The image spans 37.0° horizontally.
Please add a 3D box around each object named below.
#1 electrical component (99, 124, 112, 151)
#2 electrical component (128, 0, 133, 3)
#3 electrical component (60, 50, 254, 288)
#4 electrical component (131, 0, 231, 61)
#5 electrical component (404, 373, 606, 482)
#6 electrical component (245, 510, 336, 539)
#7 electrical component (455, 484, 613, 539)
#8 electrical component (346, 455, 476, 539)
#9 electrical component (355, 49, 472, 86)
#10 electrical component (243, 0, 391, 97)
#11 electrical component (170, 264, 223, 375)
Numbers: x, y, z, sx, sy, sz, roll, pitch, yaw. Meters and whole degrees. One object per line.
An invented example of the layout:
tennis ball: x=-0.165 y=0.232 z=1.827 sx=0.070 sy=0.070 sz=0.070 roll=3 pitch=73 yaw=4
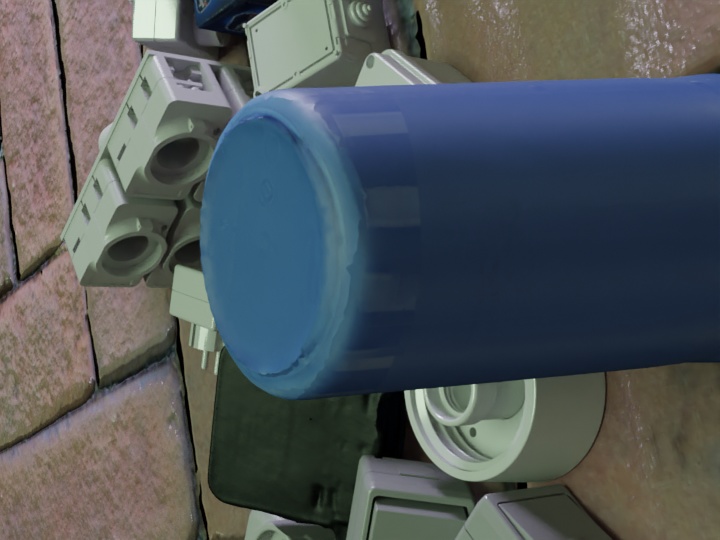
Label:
electrical component: x=-0.183 y=-0.098 z=0.910 sx=0.077 sy=0.044 sz=0.079 roll=-19 pitch=73 yaw=50
electrical component: x=-0.140 y=-0.275 z=0.853 sx=0.109 sy=0.056 sz=0.108 roll=-13 pitch=78 yaw=51
electrical component: x=-0.136 y=-0.064 z=0.799 sx=0.186 sy=0.105 sz=0.060 roll=-54 pitch=49 yaw=35
electrical component: x=-0.121 y=-0.189 z=0.820 sx=0.076 sy=0.083 sz=0.047 roll=4 pitch=91 yaw=13
electrical component: x=0.069 y=0.061 z=0.572 sx=0.108 sy=0.060 sz=0.108 roll=-3 pitch=86 yaw=51
electrical component: x=-0.033 y=0.188 z=0.694 sx=0.095 sy=0.059 sz=0.053 roll=25 pitch=108 yaw=49
electrical component: x=0.091 y=0.148 z=0.538 sx=0.096 sy=0.062 sz=0.061 roll=51 pitch=126 yaw=40
electrical component: x=0.025 y=0.161 z=0.604 sx=0.061 sy=0.062 sz=0.096 roll=-114 pitch=33 yaw=-80
electrical component: x=0.041 y=-0.068 z=0.614 sx=0.113 sy=0.057 sz=0.078 roll=48 pitch=124 yaw=41
electrical component: x=-0.020 y=-0.146 z=0.698 sx=0.096 sy=0.061 sz=0.061 roll=-23 pitch=70 yaw=41
electrical component: x=-0.107 y=0.039 z=0.804 sx=0.066 sy=0.047 sz=0.076 roll=14 pitch=98 yaw=50
